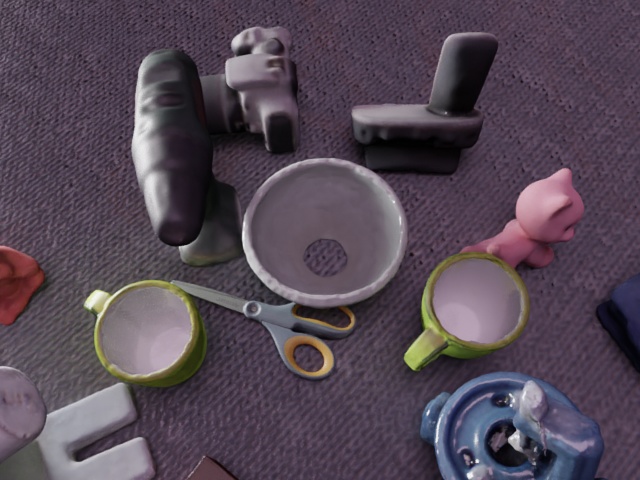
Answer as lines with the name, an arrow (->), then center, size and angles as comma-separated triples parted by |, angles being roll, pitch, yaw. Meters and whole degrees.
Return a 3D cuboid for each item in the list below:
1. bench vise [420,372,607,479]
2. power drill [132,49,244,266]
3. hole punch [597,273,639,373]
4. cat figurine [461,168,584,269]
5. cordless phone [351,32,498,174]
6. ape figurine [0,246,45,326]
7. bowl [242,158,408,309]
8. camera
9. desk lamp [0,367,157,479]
bench vise -> 0.187, 0.165, 0.435 | 0.207, 0.220, 0.121 | 15, 65, 9
power drill -> -0.126, -0.058, 0.557 | 0.075, 0.208, 0.229 | -13, 64, -5
hole punch -> 0.343, 0.076, 0.549 | 0.101, 0.091, 0.108 | -26, 66, -11
cat figurine -> 0.211, -0.012, 0.579 | 0.128, 0.118, 0.067 | -32, 67, -14
cordless phone -> 0.108, -0.157, 0.615 | 0.147, 0.185, 0.094 | -2, 64, 0
ape figurine -> -0.328, 0.035, 0.579 | 0.078, 0.092, 0.076 | -19, 65, -8
bowl -> 0.006, 0.002, 0.600 | 0.167, 0.075, 0.167 | 0, 64, 1
camera -> -0.095, -0.182, 0.678 | 0.137, 0.101, 0.143 | -6, 64, -2
desk lamp -> -0.264, 0.171, 0.443 | 0.203, 0.213, 0.117 | -25, 66, -11
